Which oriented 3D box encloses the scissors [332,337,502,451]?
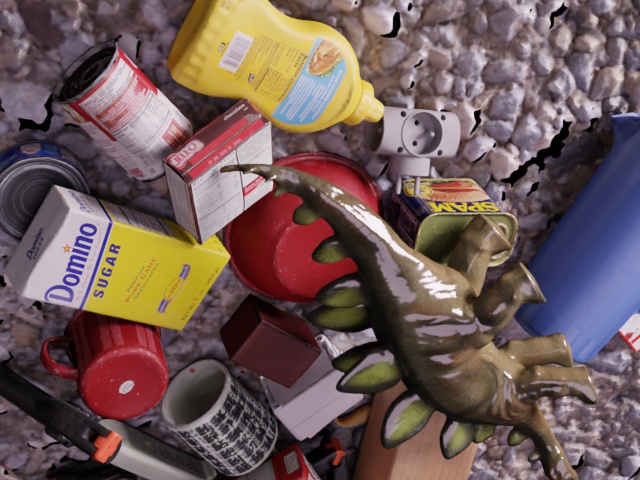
[{"bbox_3d":[0.109,0.173,1.159,0.201,0.016,0.096,-16,121,-9],"label":"scissors"}]

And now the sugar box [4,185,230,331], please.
[{"bbox_3d":[-0.173,0.020,0.929,0.175,0.048,0.093,16,114,-46],"label":"sugar box"}]

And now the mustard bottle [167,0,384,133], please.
[{"bbox_3d":[-0.025,-0.144,0.906,0.191,0.058,0.096,22,110,-28],"label":"mustard bottle"}]

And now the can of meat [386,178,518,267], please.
[{"bbox_3d":[0.123,-0.018,1.014,0.102,0.084,0.057,-1,118,-19],"label":"can of meat"}]

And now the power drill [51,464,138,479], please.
[{"bbox_3d":[-0.255,0.321,1.094,0.184,0.057,0.187,-19,121,-7],"label":"power drill"}]

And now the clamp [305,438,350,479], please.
[{"bbox_3d":[-0.037,0.302,1.127,0.164,0.036,0.210,16,105,-21],"label":"clamp"}]

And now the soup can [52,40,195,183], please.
[{"bbox_3d":[-0.159,-0.104,0.877,0.068,0.068,0.102,-40,124,5],"label":"soup can"}]

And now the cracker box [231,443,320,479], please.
[{"bbox_3d":[-0.071,0.330,1.070,0.213,0.072,0.164,-30,110,1],"label":"cracker box"}]

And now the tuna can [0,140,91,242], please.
[{"bbox_3d":[-0.238,-0.039,0.906,0.086,0.034,0.086,-9,121,-15],"label":"tuna can"}]

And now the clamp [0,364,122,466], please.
[{"bbox_3d":[-0.224,0.170,0.966,0.120,0.172,0.039,43,74,-43],"label":"clamp"}]

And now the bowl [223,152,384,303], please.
[{"bbox_3d":[-0.007,0.001,0.998,0.162,0.055,0.162,-9,121,-15],"label":"bowl"}]

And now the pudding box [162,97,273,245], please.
[{"bbox_3d":[-0.084,-0.056,0.903,0.090,0.039,0.113,-39,158,-19],"label":"pudding box"}]

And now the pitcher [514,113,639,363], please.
[{"bbox_3d":[0.307,0.009,1.065,0.144,0.149,0.243,19,114,-39],"label":"pitcher"}]

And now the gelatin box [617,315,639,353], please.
[{"bbox_3d":[0.350,0.072,1.179,0.073,0.030,0.089,-43,123,6],"label":"gelatin box"}]

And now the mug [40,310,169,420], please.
[{"bbox_3d":[-0.196,0.109,0.976,0.117,0.081,0.093,8,115,-23],"label":"mug"}]

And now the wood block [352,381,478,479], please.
[{"bbox_3d":[0.102,0.215,1.112,0.090,0.091,0.206,6,111,-19],"label":"wood block"}]

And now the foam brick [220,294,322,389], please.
[{"bbox_3d":[-0.049,0.099,1.041,0.078,0.053,0.051,30,105,-29],"label":"foam brick"}]
